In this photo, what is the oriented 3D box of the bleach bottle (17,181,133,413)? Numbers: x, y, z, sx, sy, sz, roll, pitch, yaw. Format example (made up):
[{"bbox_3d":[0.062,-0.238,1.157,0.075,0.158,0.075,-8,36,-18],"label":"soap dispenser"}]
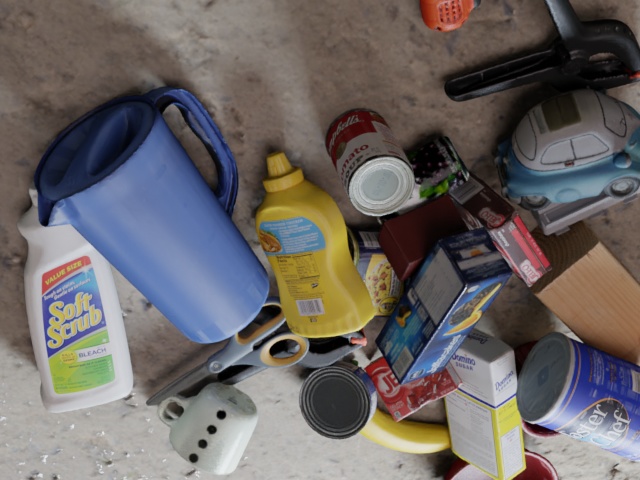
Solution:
[{"bbox_3d":[-0.259,0.054,1.082,0.102,0.068,0.251,-11,121,-7],"label":"bleach bottle"}]

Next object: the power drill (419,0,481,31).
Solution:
[{"bbox_3d":[0.169,-0.294,0.967,0.187,0.057,0.184,-14,128,-1],"label":"power drill"}]

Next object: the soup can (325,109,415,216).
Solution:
[{"bbox_3d":[0.048,-0.077,1.047,0.068,0.102,0.068,-6,123,-10],"label":"soup can"}]

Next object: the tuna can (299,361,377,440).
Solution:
[{"bbox_3d":[0.021,0.182,1.220,0.086,0.033,0.086,3,98,18],"label":"tuna can"}]

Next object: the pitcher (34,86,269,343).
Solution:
[{"bbox_3d":[-0.144,-0.019,1.032,0.149,0.145,0.242,-23,129,16],"label":"pitcher"}]

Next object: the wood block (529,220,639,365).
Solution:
[{"bbox_3d":[0.317,0.067,1.211,0.091,0.090,0.206,-41,122,12],"label":"wood block"}]

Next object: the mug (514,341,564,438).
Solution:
[{"bbox_3d":[0.256,0.170,1.265,0.117,0.081,0.093,25,113,-27],"label":"mug"}]

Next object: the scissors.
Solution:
[{"bbox_3d":[-0.093,0.140,1.167,0.096,0.016,0.202,35,113,-21],"label":"scissors"}]

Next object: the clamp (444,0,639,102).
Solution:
[{"bbox_3d":[0.235,-0.178,1.051,0.209,0.036,0.165,10,141,-35],"label":"clamp"}]

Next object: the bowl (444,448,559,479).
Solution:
[{"bbox_3d":[0.219,0.311,1.362,0.162,0.055,0.162,-6,123,-10],"label":"bowl"}]

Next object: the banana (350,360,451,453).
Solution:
[{"bbox_3d":[0.087,0.218,1.282,0.197,0.037,0.070,36,108,-30],"label":"banana"}]

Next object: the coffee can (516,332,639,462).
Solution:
[{"bbox_3d":[0.301,0.172,1.165,0.140,0.103,0.103,22,115,-14],"label":"coffee can"}]

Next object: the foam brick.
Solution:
[{"bbox_3d":[0.106,-0.002,1.086,0.078,0.053,0.051,-23,162,-15],"label":"foam brick"}]

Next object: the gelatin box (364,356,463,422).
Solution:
[{"bbox_3d":[0.105,0.155,1.219,0.089,0.030,0.073,-32,86,22],"label":"gelatin box"}]

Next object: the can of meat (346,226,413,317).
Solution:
[{"bbox_3d":[0.060,0.037,1.150,0.083,0.057,0.102,2,122,-17],"label":"can of meat"}]

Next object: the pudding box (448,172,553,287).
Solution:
[{"bbox_3d":[0.185,-0.013,1.113,0.039,0.113,0.090,-37,123,2],"label":"pudding box"}]

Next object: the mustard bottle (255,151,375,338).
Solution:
[{"bbox_3d":[-0.015,0.002,1.077,0.096,0.058,0.191,-6,110,38],"label":"mustard bottle"}]

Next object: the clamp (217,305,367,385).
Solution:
[{"bbox_3d":[-0.035,0.100,1.178,0.171,0.039,0.120,-10,127,-6],"label":"clamp"}]

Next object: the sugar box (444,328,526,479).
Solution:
[{"bbox_3d":[0.188,0.188,1.242,0.048,0.093,0.176,-25,122,-30],"label":"sugar box"}]
